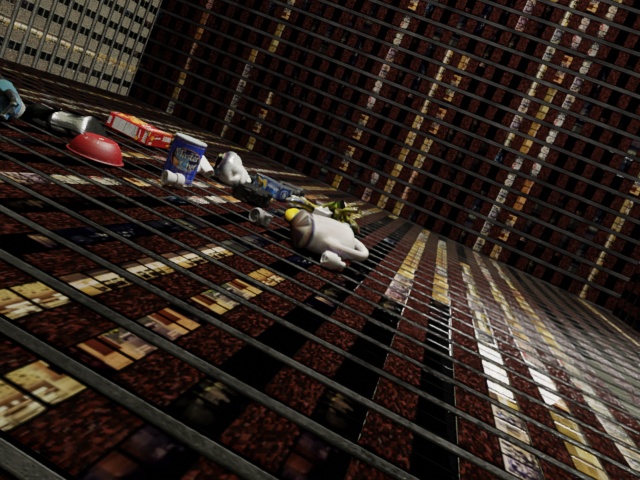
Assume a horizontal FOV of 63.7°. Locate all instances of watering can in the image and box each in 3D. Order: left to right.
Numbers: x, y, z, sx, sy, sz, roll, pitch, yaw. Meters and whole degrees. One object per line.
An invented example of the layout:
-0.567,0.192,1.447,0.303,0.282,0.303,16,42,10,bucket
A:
0.011,-0.020,1.503,0.223,0.103,0.352,18,12,-23,watering can

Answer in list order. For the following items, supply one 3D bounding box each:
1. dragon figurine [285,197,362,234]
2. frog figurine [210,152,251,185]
0.006,-0.102,2.032,0.408,0.123,0.243,21,-7,-26,dragon figurine
-0.329,-0.264,2.003,0.158,0.121,0.141,29,39,-27,frog figurine
